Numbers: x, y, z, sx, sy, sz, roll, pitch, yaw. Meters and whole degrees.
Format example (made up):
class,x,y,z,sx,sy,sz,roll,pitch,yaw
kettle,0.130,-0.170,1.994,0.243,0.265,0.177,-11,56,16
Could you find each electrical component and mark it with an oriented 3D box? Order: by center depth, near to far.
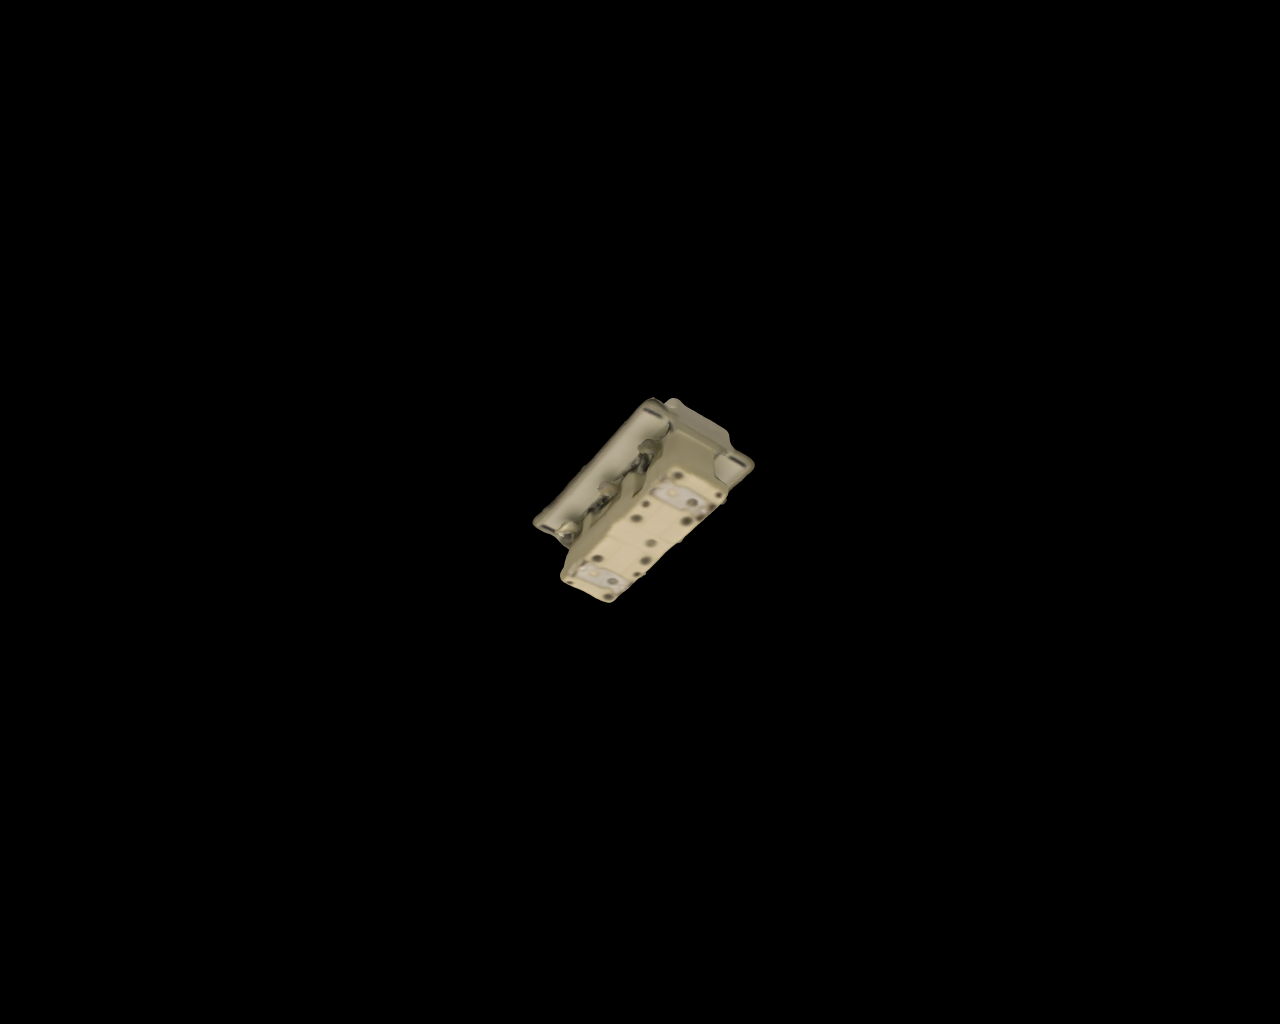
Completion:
class,x,y,z,sx,sy,sz,roll,pitch,yaw
electrical component,0.001,-0.003,0.650,0.078,0.063,0.121,29,-54,-24
